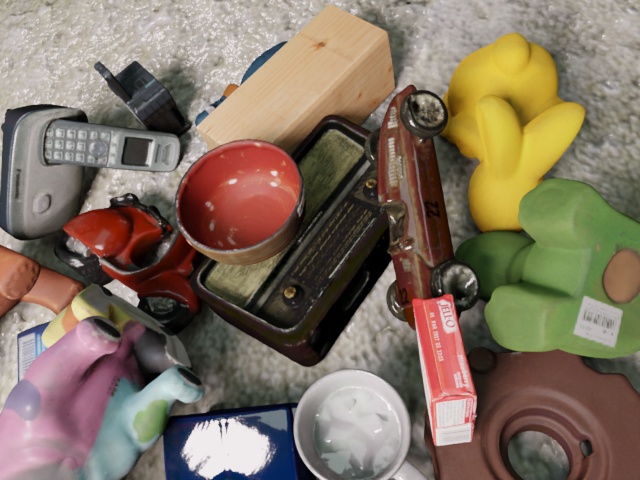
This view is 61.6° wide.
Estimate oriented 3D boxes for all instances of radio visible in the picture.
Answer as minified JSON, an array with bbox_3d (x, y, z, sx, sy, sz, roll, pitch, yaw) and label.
[{"bbox_3d":[-0.001,-0.002,0.523,0.131,0.073,0.229,30,74,24],"label":"radio"}]

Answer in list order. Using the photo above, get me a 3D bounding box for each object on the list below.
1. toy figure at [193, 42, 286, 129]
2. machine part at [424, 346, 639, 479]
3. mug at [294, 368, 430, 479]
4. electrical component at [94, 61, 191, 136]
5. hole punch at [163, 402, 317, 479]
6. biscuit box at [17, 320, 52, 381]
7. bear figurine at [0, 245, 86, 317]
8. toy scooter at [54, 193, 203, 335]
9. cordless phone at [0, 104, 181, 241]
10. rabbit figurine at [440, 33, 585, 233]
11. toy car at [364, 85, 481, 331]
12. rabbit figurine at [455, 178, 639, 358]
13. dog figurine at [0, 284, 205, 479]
[{"bbox_3d":[-0.081,-0.172,0.633,0.058,0.064,0.154,40,76,18],"label":"toy figure"},{"bbox_3d":[0.164,0.160,0.399,0.179,0.056,0.179,-5,53,7],"label":"machine part"},{"bbox_3d":[0.040,0.156,0.416,0.110,0.107,0.081,29,74,19],"label":"mug"},{"bbox_3d":[-0.210,-0.171,0.630,0.048,0.119,0.075,-43,60,-10],"label":"electrical component"},{"bbox_3d":[-0.063,0.190,0.434,0.142,0.092,0.116,-8,66,5],"label":"hole punch"},{"bbox_3d":[-0.232,0.173,0.492,0.059,0.062,0.203,-20,61,3],"label":"biscuit box"},{"bbox_3d":[-0.352,0.096,0.527,0.132,0.120,0.196,18,71,16],"label":"bear figurine"},{"bbox_3d":[-0.177,0.005,0.559,0.184,0.075,0.135,29,73,20],"label":"toy scooter"},{"bbox_3d":[-0.258,-0.073,0.609,0.184,0.146,0.089,2,25,-32],"label":"cordless phone"},{"bbox_3d":[0.181,-0.089,0.500,0.122,0.162,0.173,6,82,2],"label":"rabbit figurine"},{"bbox_3d":[0.074,-0.025,0.436,0.053,0.089,0.202,-5,80,-17],"label":"toy car"},{"bbox_3d":[0.186,0.021,0.435,0.159,0.170,0.121,9,91,-18],"label":"rabbit figurine"},{"bbox_3d":[-0.202,0.154,0.401,0.219,0.108,0.192,-52,24,-8],"label":"dog figurine"}]
